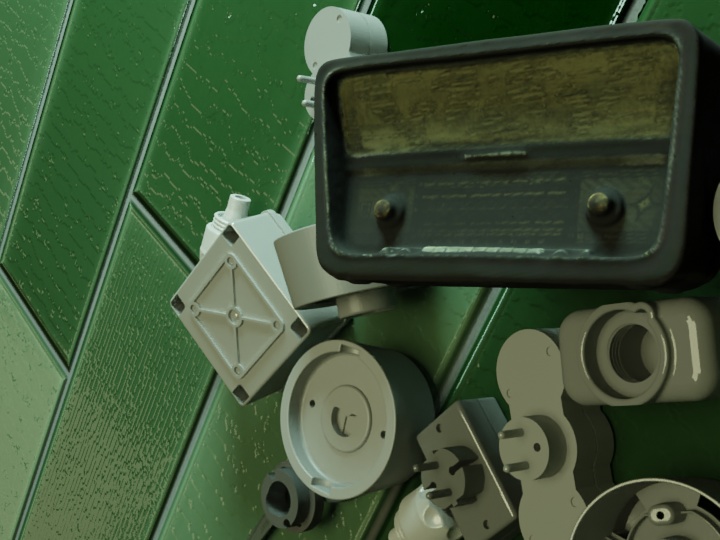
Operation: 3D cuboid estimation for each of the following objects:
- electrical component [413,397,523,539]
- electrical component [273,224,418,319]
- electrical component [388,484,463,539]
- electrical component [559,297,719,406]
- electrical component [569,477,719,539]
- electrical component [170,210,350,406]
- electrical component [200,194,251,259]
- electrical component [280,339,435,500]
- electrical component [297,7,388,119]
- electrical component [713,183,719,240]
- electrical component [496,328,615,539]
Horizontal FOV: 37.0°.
[{"bbox_3d":[0.064,0.129,0.674,0.047,0.076,0.083,-48,56,36],"label":"electrical component"},{"bbox_3d":[0.000,0.000,0.729,0.108,0.108,0.060,-17,82,46],"label":"electrical component"},{"bbox_3d":[0.043,0.169,0.721,0.062,0.043,0.043,-45,58,39],"label":"electrical component"},{"bbox_3d":[0.159,0.045,0.585,0.095,0.059,0.053,-11,81,47],"label":"electrical component"},{"bbox_3d":[0.168,0.158,0.568,0.099,0.064,0.099,-2,87,48],"label":"electrical component"},{"bbox_3d":[-0.078,0.029,0.829,0.108,0.056,0.108,53,127,14],"label":"electrical component"},{"bbox_3d":[-0.106,-0.031,0.891,0.043,0.043,0.062,32,112,43],"label":"electrical component"},{"bbox_3d":[0.003,0.103,0.751,0.108,0.060,0.108,-5,82,42],"label":"electrical component"},{"bbox_3d":[-0.014,-0.124,0.768,0.052,0.074,0.138,-26,70,44],"label":"electrical component"},{"bbox_3d":[0.201,-0.030,0.524,0.043,0.081,0.043,-1,88,48],"label":"electrical component"},{"bbox_3d":[0.107,0.103,0.630,0.052,0.074,0.138,-18,76,46],"label":"electrical component"}]
